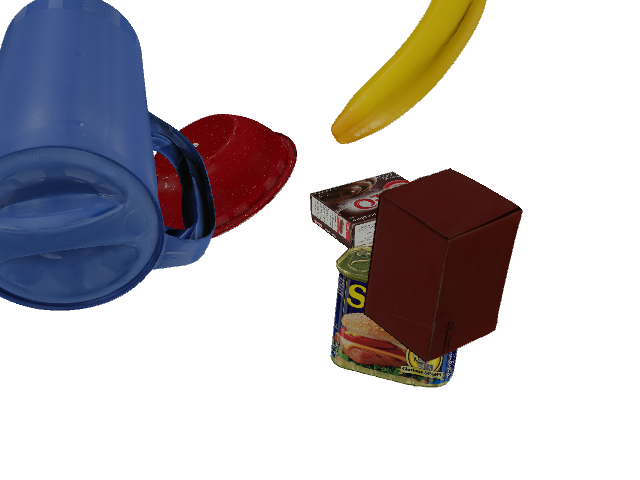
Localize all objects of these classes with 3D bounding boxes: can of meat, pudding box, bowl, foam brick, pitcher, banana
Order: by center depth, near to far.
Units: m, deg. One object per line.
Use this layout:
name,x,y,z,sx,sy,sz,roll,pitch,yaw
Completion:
foam brick,0.060,0.012,0.542,0.052,0.078,0.051,-19,42,-34
pitcher,-0.170,-0.073,0.761,0.145,0.149,0.243,-22,39,9
banana,0.075,-0.145,0.765,0.070,0.197,0.037,-3,-39,47
can of meat,0.060,0.060,0.823,0.102,0.084,0.057,13,23,17
bowl,-0.106,-0.069,1.000,0.162,0.055,0.162,-22,34,15
pudding box,0.058,-0.032,1.150,0.113,0.039,0.090,-18,31,-25
